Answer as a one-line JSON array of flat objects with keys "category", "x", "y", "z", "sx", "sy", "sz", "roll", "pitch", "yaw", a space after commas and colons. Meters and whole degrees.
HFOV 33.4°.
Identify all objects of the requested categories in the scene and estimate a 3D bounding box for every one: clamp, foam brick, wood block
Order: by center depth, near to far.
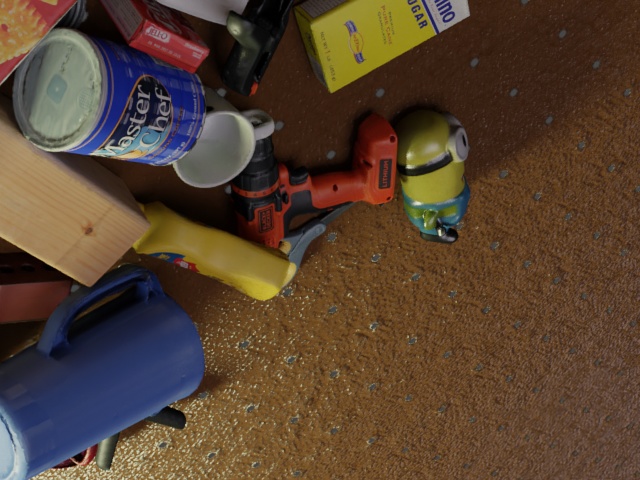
[{"category": "wood block", "x": -0.266, "y": -0.051, "z": 0.978, "sx": 0.091, "sy": 0.090, "sz": 0.205, "roll": -44, "pitch": 138, "yaw": 5}, {"category": "clamp", "x": -0.047, "y": -0.204, "z": 0.982, "sx": 0.164, "sy": 0.036, "sz": 0.210, "roll": -57, "pitch": 179, "yaw": -22}, {"category": "foam brick", "x": -0.297, "y": 0.047, "z": 1.072, "sx": 0.078, "sy": 0.053, "sz": 0.051, "roll": -4, "pitch": 128, "yaw": -34}, {"category": "clamp", "x": -0.242, "y": 0.208, "z": 1.265, "sx": 0.120, "sy": 0.039, "sz": 0.171, "roll": -38, "pitch": 136, "yaw": -8}]

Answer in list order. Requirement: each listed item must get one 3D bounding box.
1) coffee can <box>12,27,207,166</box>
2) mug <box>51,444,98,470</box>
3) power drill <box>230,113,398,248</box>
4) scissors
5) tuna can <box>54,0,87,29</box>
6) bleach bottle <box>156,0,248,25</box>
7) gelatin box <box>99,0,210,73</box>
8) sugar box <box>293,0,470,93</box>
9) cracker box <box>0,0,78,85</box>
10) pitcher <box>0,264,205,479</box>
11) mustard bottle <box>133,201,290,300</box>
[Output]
[{"category": "coffee can", "x": -0.182, "y": -0.122, "z": 0.936, "sx": 0.103, "sy": 0.103, "sz": 0.140, "roll": -55, "pitch": 154, "yaw": 18}, {"category": "mug", "x": -0.282, "y": 0.198, "z": 1.172, "sx": 0.093, "sy": 0.117, "sz": 0.082, "roll": -8, "pitch": 126, "yaw": -46}, {"category": "power drill", "x": -0.009, "y": -0.077, "z": 1.162, "sx": 0.187, "sy": 0.057, "sz": 0.184, "roll": -18, "pitch": 139, "yaw": -18}, {"category": "scissors", "x": -0.008, "y": 0.002, "z": 1.262, "sx": 0.201, "sy": 0.016, "sz": 0.096, "roll": -25, "pitch": 138, "yaw": -15}, {"category": "tuna can", "x": -0.243, "y": -0.204, "z": 0.899, "sx": 0.086, "sy": 0.034, "sz": 0.086, "roll": -19, "pitch": 135, "yaw": -21}, {"category": "bleach bottle", "x": -0.062, "y": -0.313, "z": 0.910, "sx": 0.102, "sy": 0.068, "sz": 0.251, "roll": 10, "pitch": 118, "yaw": -42}, {"category": "gelatin box", "x": -0.146, "y": -0.190, "z": 0.938, "sx": 0.073, "sy": 0.089, "sz": 0.030, "roll": 20, "pitch": 114, "yaw": -44}, {"category": "sugar box", "x": 0.066, "y": -0.232, "z": 1.084, "sx": 0.176, "sy": 0.048, "sz": 0.093, "roll": -29, "pitch": 138, "yaw": -9}, {"category": "cracker box", "x": -0.253, "y": -0.156, "z": 0.789, "sx": 0.214, "sy": 0.164, "sz": 0.072, "roll": -45, "pitch": 112, "yaw": 5}, {"category": "pitcher", "x": -0.241, "y": 0.137, "z": 1.072, "sx": 0.145, "sy": 0.149, "sz": 0.242, "roll": -35, "pitch": 175, "yaw": 40}, {"category": "mustard bottle", "x": -0.132, "y": 0.005, "z": 1.110, "sx": 0.191, "sy": 0.096, "sz": 0.058, "roll": 23, "pitch": 83, "yaw": -19}]
